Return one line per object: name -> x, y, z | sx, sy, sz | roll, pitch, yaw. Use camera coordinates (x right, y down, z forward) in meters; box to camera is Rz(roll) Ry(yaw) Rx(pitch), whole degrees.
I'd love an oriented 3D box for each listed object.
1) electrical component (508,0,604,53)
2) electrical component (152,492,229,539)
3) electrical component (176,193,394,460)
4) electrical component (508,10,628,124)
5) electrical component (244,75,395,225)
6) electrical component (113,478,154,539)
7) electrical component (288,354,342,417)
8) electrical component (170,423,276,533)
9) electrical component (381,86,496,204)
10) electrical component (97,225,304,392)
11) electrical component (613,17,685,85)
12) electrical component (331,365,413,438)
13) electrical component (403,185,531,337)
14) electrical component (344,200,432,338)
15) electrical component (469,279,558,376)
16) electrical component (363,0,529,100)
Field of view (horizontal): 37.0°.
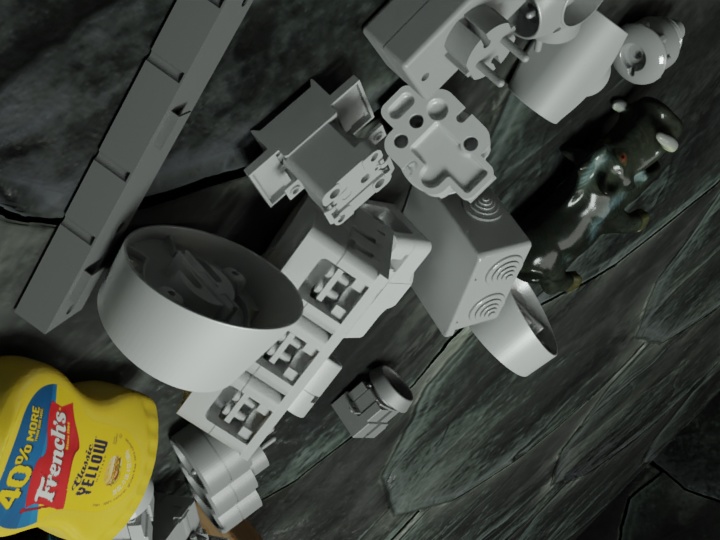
electrical component -> 0.123, -0.168, 0.670 | 0.077, 0.044, 0.079 | -35, 154, -19
electrical component -> -0.160, 0.224, 0.790 | 0.121, 0.079, 0.063 | -53, 141, -53
electrical component -> -0.049, 0.029, 0.670 | 0.150, 0.062, 0.089 | -53, -171, 19
electrical component -> 0.151, -0.143, 0.753 | 0.077, 0.043, 0.079 | -52, 154, 19
electrical component -> -0.019, -0.063, 0.598 | 0.081, 0.064, 0.042 | -42, 154, -5
electrical component -> -0.166, 0.163, 0.747 | 0.048, 0.066, 0.055 | -3, 137, -4
electrical component -> -0.046, 0.071, 0.782 | 0.047, 0.055, 0.055 | -49, 155, 2
electrical component -> -0.095, 0.146, 0.828 | 0.074, 0.052, 0.138 | -35, 154, -19
electrical component -> 0.050, -0.077, 0.676 | 0.058, 0.078, 0.057 | -45, 174, 5
electrical component -> -0.088, 0.016, 0.578 | 0.099, 0.099, 0.064 | -4, 140, -55
electrical component -> 0.224, -0.172, 0.817 | 0.062, 0.048, 0.048 | -34, 155, -35
electrical component -> 0.013, 0.117, 0.955 | 0.055, 0.048, 0.066 | -42, 156, 14
electrical component -> 0.071, -0.016, 0.770 | 0.048, 0.099, 0.099 | -14, 144, -26
electrical component -> 0.000, 0.000, 0.742 | 0.089, 0.050, 0.056 | -52, 153, 19
electrical component -> 0.139, 0.044, 0.971 | 0.064, 0.099, 0.099 | -44, 156, 16
electrical component -> 0.060, -0.131, 0.595 | 0.083, 0.075, 0.047 | -45, 156, 4
